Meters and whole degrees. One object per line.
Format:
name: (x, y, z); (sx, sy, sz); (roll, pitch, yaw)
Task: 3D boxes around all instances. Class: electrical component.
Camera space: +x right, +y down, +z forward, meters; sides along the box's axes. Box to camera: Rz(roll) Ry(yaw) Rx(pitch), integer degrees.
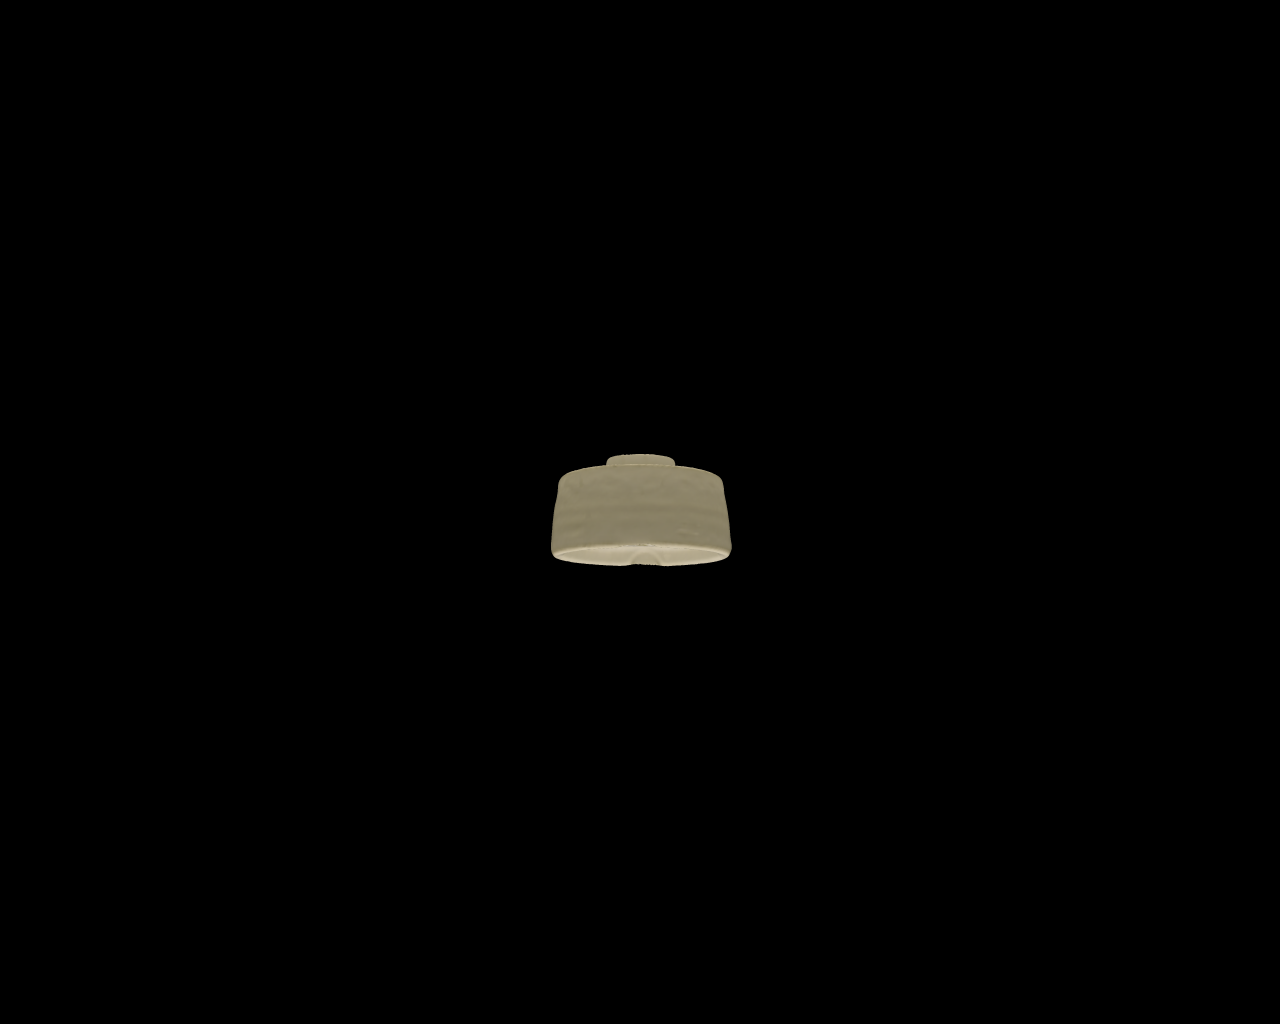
electrical component: (0.001, -0.003, 0.650); (0.108, 0.060, 0.108); (0, -9, 0)
